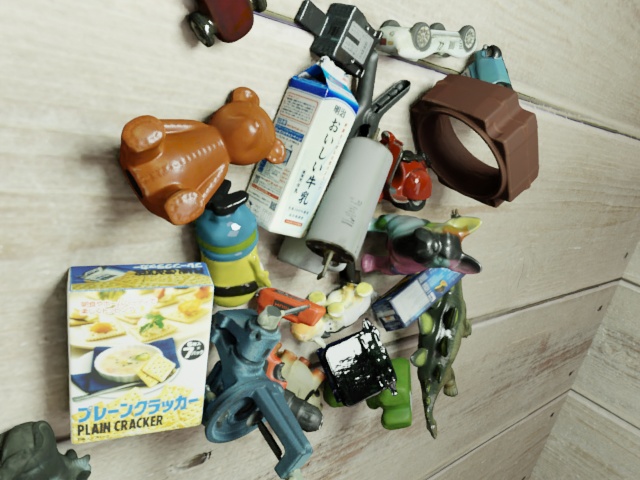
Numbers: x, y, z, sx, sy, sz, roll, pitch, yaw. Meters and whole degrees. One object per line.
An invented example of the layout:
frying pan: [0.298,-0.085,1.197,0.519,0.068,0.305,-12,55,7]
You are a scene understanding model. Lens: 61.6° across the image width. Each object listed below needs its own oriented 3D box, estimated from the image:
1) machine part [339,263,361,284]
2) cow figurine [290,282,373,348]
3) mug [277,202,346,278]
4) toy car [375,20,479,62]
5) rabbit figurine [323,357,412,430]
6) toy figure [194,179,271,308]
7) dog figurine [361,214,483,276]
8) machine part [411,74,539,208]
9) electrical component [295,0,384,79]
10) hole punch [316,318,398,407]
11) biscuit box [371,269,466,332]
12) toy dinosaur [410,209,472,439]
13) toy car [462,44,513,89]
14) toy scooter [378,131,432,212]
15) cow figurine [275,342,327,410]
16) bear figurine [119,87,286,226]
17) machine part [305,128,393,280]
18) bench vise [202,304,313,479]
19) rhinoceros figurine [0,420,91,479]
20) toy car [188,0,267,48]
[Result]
machine part: [0.046,0.017,0.892,0.039,0.084,0.138,-8,134,0]
cow figurine: [0.017,0.133,0.940,0.167,0.068,0.098,-32,143,-26]
mug: [-0.002,-0.002,0.813,0.080,0.110,0.107,24,82,-53]
toy car: [0.165,-0.303,0.822,0.202,0.074,0.056,-16,120,-39]
rabbit figurine: [0.090,0.274,1.049,0.159,0.170,0.121,-83,163,-44]
toy figure: [-0.123,0.011,0.710,0.089,0.082,0.179,-17,135,-14]
dog figurine: [0.181,0.009,0.899,0.191,0.219,0.108,4,88,-46]
machine part: [0.256,-0.163,0.901,0.087,0.202,0.200,-42,137,-17]
electrical component: [0.025,-0.275,0.717,0.119,0.048,0.074,24,94,-52]
hole punch: [0.062,0.224,0.954,0.116,0.142,0.092,-20,171,-19]
biscuit box: [0.187,0.089,0.997,0.203,0.063,0.059,-33,92,-35]
toy dinosaur: [0.264,0.176,1.139,0.198,0.105,0.471,42,55,-66]
toy car: [0.289,-0.257,0.950,0.109,0.103,0.161,28,47,-59]
toy scooter: [0.127,-0.114,0.899,0.184,0.075,0.135,-6,116,-39]
cow figurine: [-0.054,0.262,0.928,0.127,0.086,0.194,-51,136,-8]
bear figurine: [-0.119,-0.104,0.610,0.196,0.132,0.120,-29,103,-23]
machine part: [0.043,-0.056,0.759,0.079,0.079,0.243,46,59,-49]
bench vise: [-0.077,0.210,0.715,0.223,0.241,0.128,-52,144,15]
rhinoceros figurine: [-0.344,0.298,0.668,0.112,0.073,0.190,-39,135,-38]
toy car: [-0.123,-0.295,0.547,0.089,0.053,0.201,-38,140,-9]
